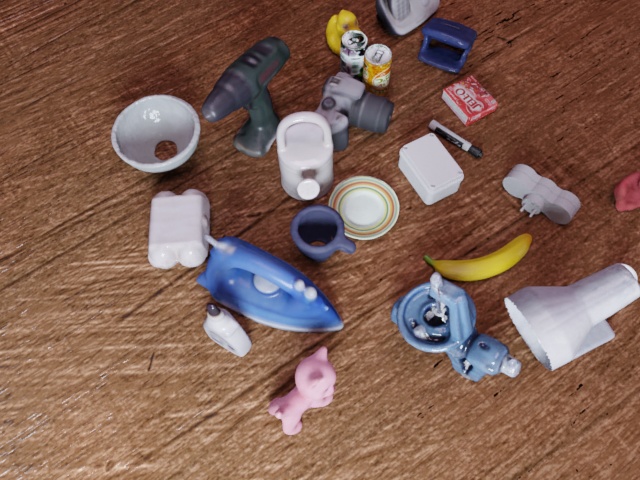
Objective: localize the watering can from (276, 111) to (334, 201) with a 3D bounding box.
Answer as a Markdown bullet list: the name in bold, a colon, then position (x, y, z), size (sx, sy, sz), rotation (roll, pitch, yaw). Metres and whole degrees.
- **watering can**: position (-0.023, -0.152, 1.007), size (0.101, 0.194, 0.172), rotation (-24, 66, -10)

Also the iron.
- **iron**: position (-0.077, 0.067, 0.934), size (0.258, 0.141, 0.119), rotation (23, 67, 11)

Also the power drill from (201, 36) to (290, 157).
- **power drill**: position (-0.127, -0.250, 1.047), size (0.075, 0.208, 0.230), rotation (24, 67, 12)

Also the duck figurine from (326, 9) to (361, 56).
- **duck figurine**: position (0.053, -0.446, 1.206), size (0.077, 0.086, 0.104), rotation (-27, 67, -11)

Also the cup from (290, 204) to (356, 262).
- **cup**: position (0.009, 0.004, 0.988), size (0.117, 0.095, 0.092), rotation (26, 68, 13)

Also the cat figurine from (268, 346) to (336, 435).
- **cat figurine**: position (-0.022, 0.227, 0.870), size (0.128, 0.118, 0.067), rotation (-41, 70, -17)

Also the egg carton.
- **egg carton**: position (-0.249, -0.020, 1.017), size (0.107, 0.069, 0.150), rotation (-5, 65, -1)

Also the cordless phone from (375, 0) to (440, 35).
- **cordless phone**: position (0.188, -0.537, 1.192), size (0.148, 0.185, 0.094), rotation (-42, 71, -17)

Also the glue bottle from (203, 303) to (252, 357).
- **glue bottle**: position (-0.151, 0.131, 0.887), size (0.078, 0.173, 0.037), rotation (30, 69, 14)

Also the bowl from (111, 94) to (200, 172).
- **bowl**: position (-0.305, -0.191, 1.096), size (0.167, 0.075, 0.167), rotation (0, 65, 1)

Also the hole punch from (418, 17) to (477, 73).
- **hole punch**: position (0.264, -0.421, 1.188), size (0.108, 0.091, 0.101), rotation (24, 67, 12)

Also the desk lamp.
- **desk lamp**: position (0.372, 0.116, 0.864), size (0.203, 0.213, 0.117), rotation (-24, 66, -10)

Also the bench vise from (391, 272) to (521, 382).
- **bench vise**: position (0.213, 0.119, 0.861), size (0.207, 0.220, 0.121), rotation (16, 66, 9)

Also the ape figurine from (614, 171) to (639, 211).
- **ape figurine**: position (0.579, -0.097, 1.029), size (0.077, 0.092, 0.076), rotation (27, 68, 13)

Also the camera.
- **camera**: position (0.066, -0.248, 1.104), size (0.136, 0.101, 0.143), rotation (19, 66, 10)
